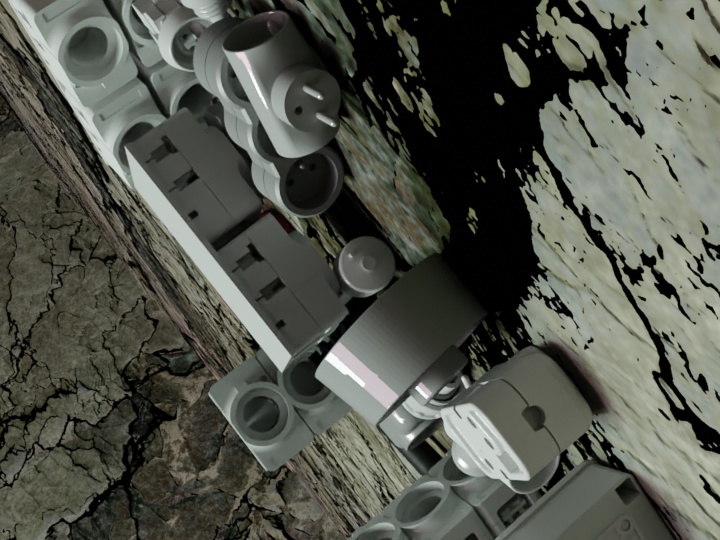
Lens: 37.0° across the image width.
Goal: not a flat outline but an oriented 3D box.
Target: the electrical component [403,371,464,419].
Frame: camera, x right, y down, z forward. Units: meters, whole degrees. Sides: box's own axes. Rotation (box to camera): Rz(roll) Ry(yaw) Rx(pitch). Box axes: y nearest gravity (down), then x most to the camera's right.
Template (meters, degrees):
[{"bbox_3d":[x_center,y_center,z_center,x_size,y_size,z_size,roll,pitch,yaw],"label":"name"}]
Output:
[{"bbox_3d":[0.057,0.083,0.793,0.048,0.048,0.062,52,160,3],"label":"electrical component"}]

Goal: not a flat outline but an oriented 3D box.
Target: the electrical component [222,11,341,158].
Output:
[{"bbox_3d":[-0.037,-0.104,0.627,0.079,0.044,0.077,36,159,51],"label":"electrical component"}]

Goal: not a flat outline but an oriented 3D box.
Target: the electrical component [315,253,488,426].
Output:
[{"bbox_3d":[0.032,0.049,0.660,0.060,0.108,0.108,45,166,9],"label":"electrical component"}]

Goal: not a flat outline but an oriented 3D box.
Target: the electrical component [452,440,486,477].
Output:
[{"bbox_3d":[0.091,0.129,0.806,0.040,0.040,0.046,48,161,21],"label":"electrical component"}]

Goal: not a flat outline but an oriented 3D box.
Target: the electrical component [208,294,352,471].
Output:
[{"bbox_3d":[-0.048,0.097,0.947,0.089,0.150,0.061,52,168,2],"label":"electrical component"}]

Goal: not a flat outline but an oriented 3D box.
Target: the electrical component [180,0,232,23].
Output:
[{"bbox_3d":[-0.096,-0.174,0.671,0.035,0.035,0.061,41,165,42],"label":"electrical component"}]

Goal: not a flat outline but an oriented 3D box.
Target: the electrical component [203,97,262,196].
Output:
[{"bbox_3d":[-0.081,-0.100,0.794,0.064,0.042,0.081,41,162,39],"label":"electrical component"}]

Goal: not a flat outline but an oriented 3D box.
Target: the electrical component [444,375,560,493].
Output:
[{"bbox_3d":[0.089,0.102,0.730,0.077,0.043,0.079,35,158,54],"label":"electrical component"}]

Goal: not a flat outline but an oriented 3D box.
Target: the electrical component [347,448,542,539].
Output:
[{"bbox_3d":[0.063,0.205,0.849,0.061,0.150,0.089,56,167,-18],"label":"electrical component"}]

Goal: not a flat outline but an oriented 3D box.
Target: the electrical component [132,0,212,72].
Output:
[{"bbox_3d":[-0.125,-0.170,0.755,0.055,0.048,0.066,47,172,42],"label":"electrical component"}]

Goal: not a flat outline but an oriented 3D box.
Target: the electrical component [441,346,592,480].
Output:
[{"bbox_3d":[0.094,0.084,0.634,0.053,0.059,0.095,52,167,2],"label":"electrical component"}]

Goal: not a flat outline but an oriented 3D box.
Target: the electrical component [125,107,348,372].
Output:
[{"bbox_3d":[-0.089,-0.021,0.793,0.186,0.060,0.105,51,167,4],"label":"electrical component"}]

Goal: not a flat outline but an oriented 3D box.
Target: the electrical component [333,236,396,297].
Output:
[{"bbox_3d":[0.000,0.000,0.778,0.040,0.040,0.078,53,167,0],"label":"electrical component"}]

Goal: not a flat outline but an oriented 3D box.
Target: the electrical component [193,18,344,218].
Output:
[{"bbox_3d":[-0.066,-0.103,0.710,0.074,0.052,0.138,37,159,51],"label":"electrical component"}]

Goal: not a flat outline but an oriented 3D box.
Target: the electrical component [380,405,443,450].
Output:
[{"bbox_3d":[0.041,0.108,0.887,0.059,0.054,0.095,49,166,17],"label":"electrical component"}]

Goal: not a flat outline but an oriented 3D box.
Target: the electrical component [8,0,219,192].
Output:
[{"bbox_3d":[-0.175,-0.158,0.823,0.060,0.105,0.186,43,164,36],"label":"electrical component"}]

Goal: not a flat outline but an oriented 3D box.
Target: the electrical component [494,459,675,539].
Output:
[{"bbox_3d":[0.139,0.191,0.648,0.108,0.109,0.056,56,164,-11],"label":"electrical component"}]
